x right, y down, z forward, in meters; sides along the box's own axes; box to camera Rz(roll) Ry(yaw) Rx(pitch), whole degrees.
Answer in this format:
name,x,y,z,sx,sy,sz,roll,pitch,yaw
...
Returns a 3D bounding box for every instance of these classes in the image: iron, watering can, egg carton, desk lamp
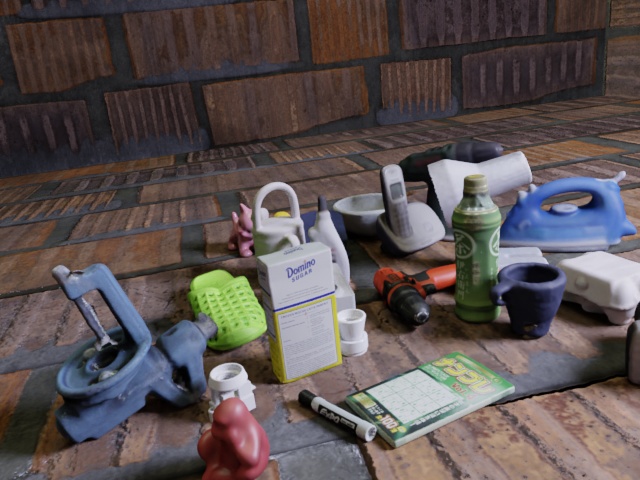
name,x,y,z,sx,sy,sz,roll,pitch,yaw
iron,0.469,-0.058,1.120,0.258,0.141,0.119,-3,19,9
watering can,-0.084,-0.015,1.085,0.172,0.194,0.101,10,24,39
egg carton,0.431,0.069,0.870,0.107,0.069,0.150,-14,20,-21
desk lamp,0.300,-0.049,1.035,0.203,0.214,0.118,-3,19,9

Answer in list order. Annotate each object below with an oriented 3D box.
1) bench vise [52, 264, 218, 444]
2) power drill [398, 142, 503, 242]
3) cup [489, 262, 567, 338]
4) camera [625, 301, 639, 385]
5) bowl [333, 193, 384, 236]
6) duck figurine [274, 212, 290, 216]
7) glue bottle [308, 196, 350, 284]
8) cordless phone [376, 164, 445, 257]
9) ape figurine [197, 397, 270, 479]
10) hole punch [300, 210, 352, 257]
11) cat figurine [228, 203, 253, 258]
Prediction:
name,x,y,z,sx,sy,sz,roll,pitch,yaw
bench vise,-0.238,0.116,0.708,0.121,0.220,0.208,8,24,37
power drill,0.277,-0.106,1.219,0.228,0.208,0.076,7,23,34
cup,0.287,0.092,0.807,0.118,0.095,0.091,-15,21,-24
camera,0.448,0.108,0.699,0.142,0.101,0.137,1,20,20
bowl,0.114,-0.053,1.322,0.167,0.075,0.167,-5,19,2
duck figurine,-0.084,-0.022,1.277,0.078,0.086,0.104,-14,20,-22
glue bottle,0.009,0.004,1.034,0.078,0.173,0.037,-6,19,0
cordless phone,0.182,-0.070,1.179,0.148,0.185,0.093,-21,23,-36
ape figurine,-0.090,0.206,0.595,0.076,0.092,0.077,-19,23,-33
hole punch,0.006,-0.008,1.199,0.108,0.091,0.101,-8,19,-5
cat figurine,-0.163,-0.029,1.274,0.067,0.118,0.127,-18,22,-31
